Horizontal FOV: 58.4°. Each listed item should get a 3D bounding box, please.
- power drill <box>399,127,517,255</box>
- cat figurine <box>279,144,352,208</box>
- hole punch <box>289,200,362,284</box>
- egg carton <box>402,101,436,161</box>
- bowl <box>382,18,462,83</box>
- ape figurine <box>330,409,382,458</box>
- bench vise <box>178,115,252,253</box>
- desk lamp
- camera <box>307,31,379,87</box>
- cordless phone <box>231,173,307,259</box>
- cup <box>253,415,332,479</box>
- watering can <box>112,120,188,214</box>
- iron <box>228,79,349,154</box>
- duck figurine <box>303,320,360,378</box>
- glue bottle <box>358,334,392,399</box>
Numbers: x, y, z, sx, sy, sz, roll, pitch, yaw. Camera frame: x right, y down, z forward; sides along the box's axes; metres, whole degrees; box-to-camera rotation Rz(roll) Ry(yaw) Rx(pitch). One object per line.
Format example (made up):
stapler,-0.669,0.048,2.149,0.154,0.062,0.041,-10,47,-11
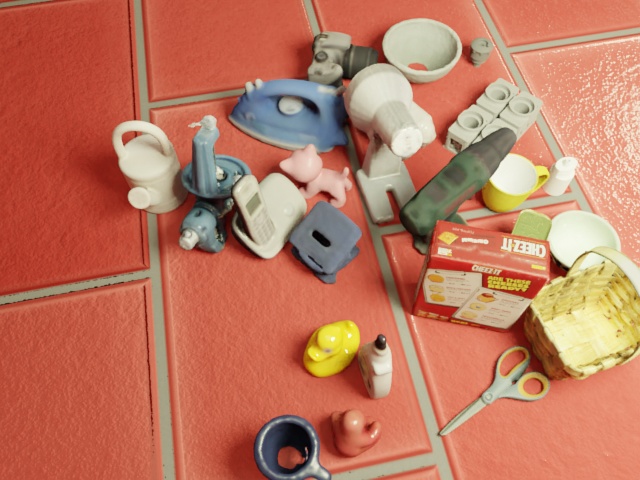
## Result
power drill,0.223,-0.067,0.961,0.230,0.208,0.075,-38,66,-19
cat figurine,-0.006,-0.125,1.048,0.127,0.118,0.067,13,61,8
hole punch,0.009,0.004,0.989,0.108,0.091,0.101,39,68,20
egg carton,0.153,-0.230,1.135,0.107,0.069,0.150,-36,66,-19
bowl,0.213,-0.391,1.224,0.167,0.075,0.167,0,60,0
ape figurine,0.049,0.273,0.833,0.077,0.092,0.076,32,65,18
bench vise,-0.180,-0.089,0.969,0.121,0.220,0.207,-2,60,0
desk lamp,0.123,-0.173,1.019,0.118,0.214,0.203,-14,61,-7
camera,0.050,-0.370,1.198,0.136,0.101,0.143,8,60,5
cordless phone,-0.092,-0.067,0.976,0.094,0.185,0.148,25,63,15
cup,-0.033,0.310,0.811,0.117,0.095,0.092,30,65,16
watering can,-0.300,-0.132,1.010,0.101,0.194,0.172,-20,62,-11
iron,-0.063,-0.262,1.113,0.258,0.141,0.118,9,60,5
duck figurine,0.018,0.161,0.902,0.105,0.086,0.077,-39,67,-20
glue bottle,0.085,0.176,0.842,0.037,0.173,0.078,-13,61,-7
